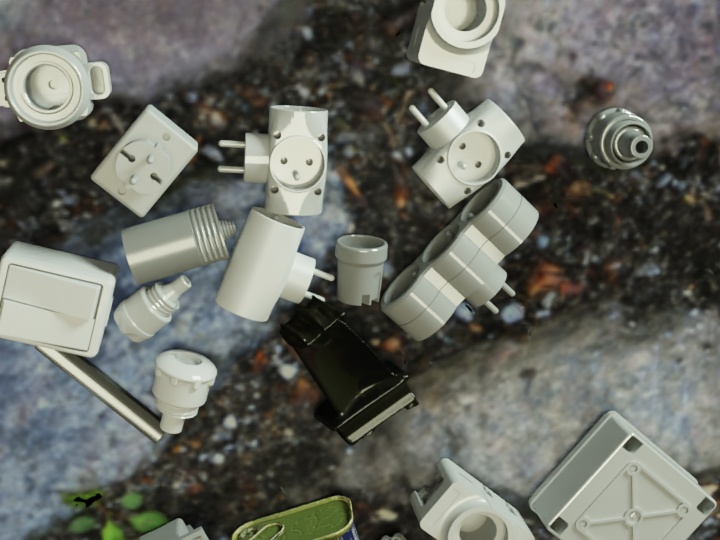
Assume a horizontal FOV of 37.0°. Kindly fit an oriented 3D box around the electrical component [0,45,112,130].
[{"bbox_3d":[-0.218,-0.129,0.757,0.078,0.057,0.058,-6,104,-7],"label":"electrical component"}]

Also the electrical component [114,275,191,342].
[{"bbox_3d":[-0.154,0.026,0.812,0.061,0.035,0.035,-37,106,12],"label":"electrical component"}]

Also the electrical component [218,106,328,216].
[{"bbox_3d":[-0.065,-0.082,0.797,0.079,0.044,0.077,2,103,-8],"label":"electrical component"}]

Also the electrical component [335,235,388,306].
[{"bbox_3d":[0.000,0.000,0.829,0.040,0.040,0.046,1,109,-8],"label":"electrical component"}]

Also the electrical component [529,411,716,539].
[{"bbox_3d":[0.218,0.194,0.899,0.109,0.056,0.108,39,95,-15],"label":"electrical component"}]

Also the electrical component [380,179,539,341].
[{"bbox_3d":[0.088,0.003,0.835,0.074,0.052,0.138,42,95,-15],"label":"electrical component"}]

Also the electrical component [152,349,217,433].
[{"bbox_3d":[-0.140,0.096,0.831,0.048,0.048,0.062,13,108,-11],"label":"electrical component"}]

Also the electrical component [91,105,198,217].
[{"bbox_3d":[-0.154,-0.076,0.769,0.047,0.076,0.065,39,95,-15],"label":"electrical component"}]

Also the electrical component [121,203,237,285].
[{"bbox_3d":[-0.132,-0.021,0.803,0.081,0.043,0.043,-16,105,-4],"label":"electrical component"}]

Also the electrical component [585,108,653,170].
[{"bbox_3d":[0.204,-0.098,0.822,0.048,0.062,0.048,-2,104,-8],"label":"electrical component"}]

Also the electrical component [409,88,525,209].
[{"bbox_3d":[0.070,-0.101,0.812,0.077,0.044,0.079,-42,105,3],"label":"electrical component"}]

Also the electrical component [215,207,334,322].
[{"bbox_3d":[-0.059,0.002,0.819,0.079,0.043,0.077,21,100,-12],"label":"electrical component"}]

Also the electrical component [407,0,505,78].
[{"bbox_3d":[0.073,-0.190,0.784,0.050,0.055,0.089,13,101,-11],"label":"electrical component"}]

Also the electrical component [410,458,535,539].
[{"bbox_3d":[0.093,0.207,0.884,0.089,0.055,0.050,38,96,-15],"label":"electrical component"}]

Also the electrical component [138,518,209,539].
[{"bbox_3d":[-0.135,0.266,0.862,0.079,0.063,0.121,-26,106,-1],"label":"electrical component"}]

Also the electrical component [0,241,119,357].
[{"bbox_3d":[-0.232,0.021,0.789,0.096,0.061,0.061,14,101,-11],"label":"electrical component"}]
